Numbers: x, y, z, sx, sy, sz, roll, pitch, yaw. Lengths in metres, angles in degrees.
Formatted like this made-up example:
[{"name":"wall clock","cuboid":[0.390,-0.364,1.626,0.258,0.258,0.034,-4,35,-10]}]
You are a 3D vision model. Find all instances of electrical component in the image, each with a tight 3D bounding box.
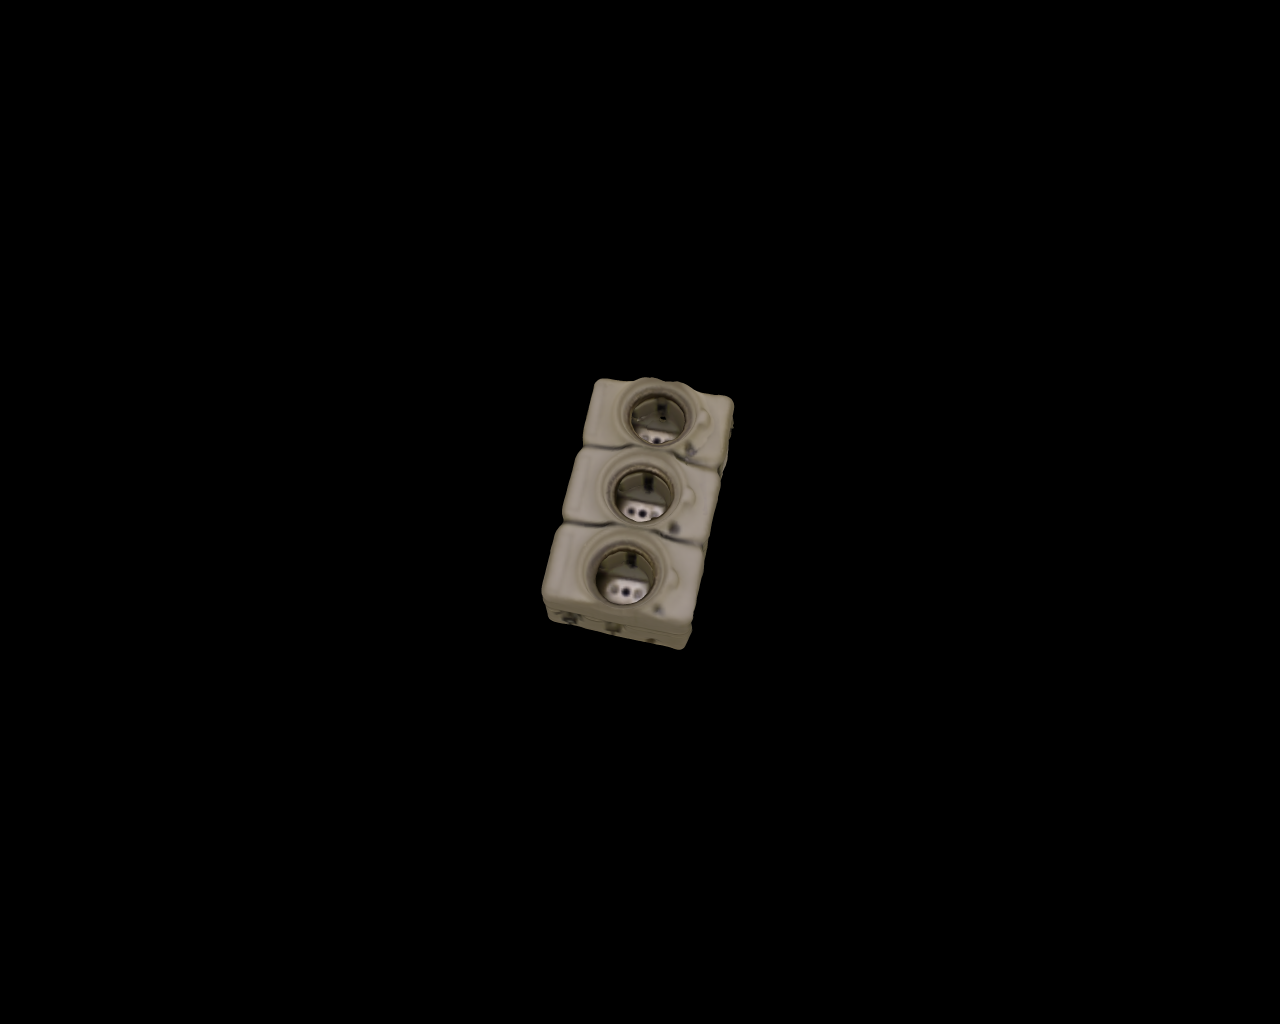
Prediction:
[{"name":"electrical component","cuboid":[0.001,-0.003,0.650,0.089,0.150,0.061,11,-24,5]}]
